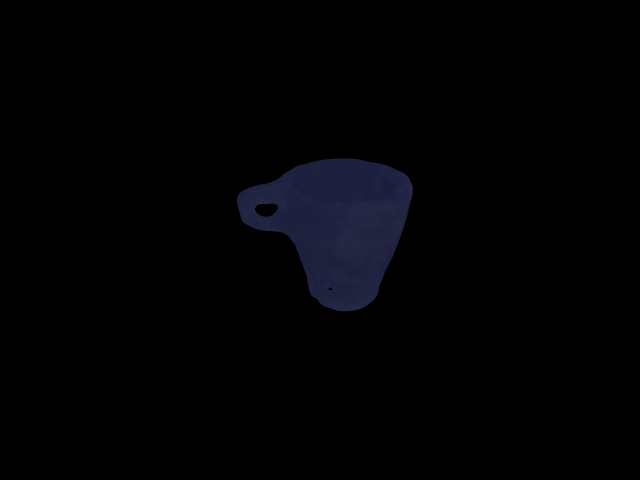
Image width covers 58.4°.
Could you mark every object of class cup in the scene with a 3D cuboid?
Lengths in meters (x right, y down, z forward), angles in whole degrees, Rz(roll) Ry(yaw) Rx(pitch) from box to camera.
[{"bbox_3d":[0.004,0.001,0.400,0.118,0.095,0.091,-4,28,-7],"label":"cup"}]
